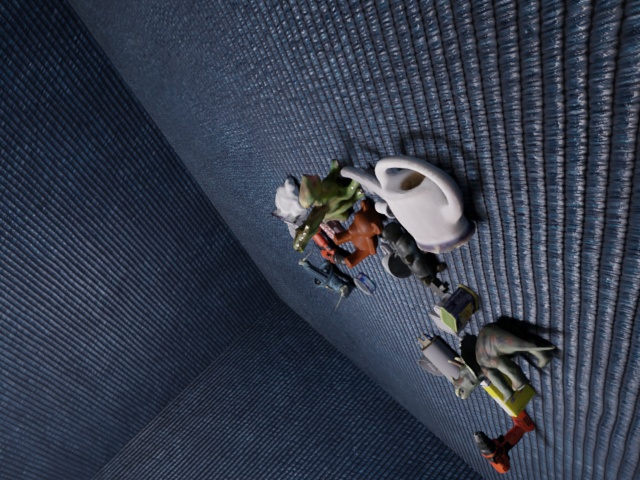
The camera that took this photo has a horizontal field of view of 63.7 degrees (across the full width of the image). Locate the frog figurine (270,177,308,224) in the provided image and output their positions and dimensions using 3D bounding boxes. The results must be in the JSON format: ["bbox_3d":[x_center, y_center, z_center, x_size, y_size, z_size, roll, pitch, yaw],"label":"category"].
[{"bbox_3d":[-0.100,-0.148,1.781,0.139,0.123,0.156,42,130,50],"label":"frog figurine"}]

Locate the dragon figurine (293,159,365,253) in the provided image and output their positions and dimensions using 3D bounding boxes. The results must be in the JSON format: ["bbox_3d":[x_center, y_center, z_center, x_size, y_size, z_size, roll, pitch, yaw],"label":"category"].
[{"bbox_3d":[0.004,-0.069,1.362,0.123,0.246,0.402,36,160,20],"label":"dragon figurine"}]

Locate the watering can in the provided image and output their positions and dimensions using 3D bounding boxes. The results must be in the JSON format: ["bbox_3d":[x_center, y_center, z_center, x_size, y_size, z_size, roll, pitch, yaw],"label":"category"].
[{"bbox_3d":[0.182,-0.083,1.063,0.221,0.105,0.349,52,164,-21],"label":"watering can"}]
